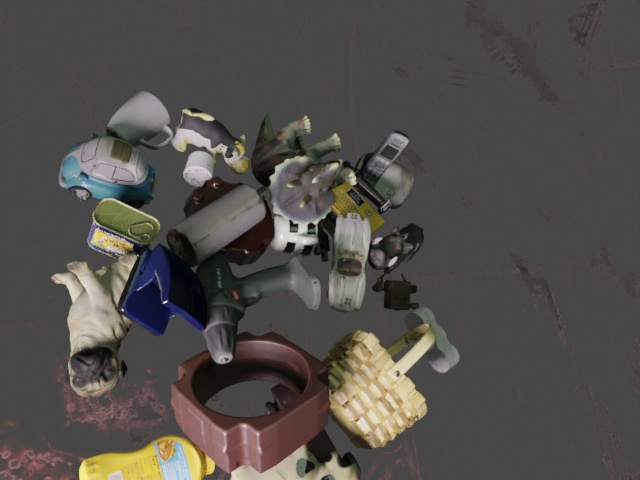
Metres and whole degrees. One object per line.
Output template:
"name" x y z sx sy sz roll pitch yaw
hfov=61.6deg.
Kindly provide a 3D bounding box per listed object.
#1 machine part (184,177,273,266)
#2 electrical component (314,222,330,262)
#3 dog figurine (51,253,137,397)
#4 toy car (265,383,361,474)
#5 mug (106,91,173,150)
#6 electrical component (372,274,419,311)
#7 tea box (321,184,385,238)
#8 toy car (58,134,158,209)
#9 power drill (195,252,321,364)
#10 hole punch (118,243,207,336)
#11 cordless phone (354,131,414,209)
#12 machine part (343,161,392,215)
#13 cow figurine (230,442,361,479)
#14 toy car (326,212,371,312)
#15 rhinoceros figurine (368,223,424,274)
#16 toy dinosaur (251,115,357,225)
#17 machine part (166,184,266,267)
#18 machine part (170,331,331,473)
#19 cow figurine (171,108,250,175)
"machine part" -0.172 -0.036 1.022 0.179 0.056 0.179 17 54 -24
"electrical component" -0.002 -0.003 1.109 0.063 0.021 0.094 46 31 -53
"dog figurine" -0.305 0.126 0.815 0.172 0.121 0.190 -11 81 -34
"toy car" -0.015 0.325 0.883 0.089 0.053 0.202 -28 76 -20
"mug" -0.343 -0.211 1.022 0.109 0.081 0.107 45 59 -6
"electrical component" 0.163 0.111 1.148 0.102 0.045 0.078 1 89 -29
"tea box" 0.048 -0.064 1.172 0.169 0.068 0.098 46 47 3
"toy car" -0.360 -0.124 0.931 0.161 0.103 0.109 17 54 -20
"power drill" -0.105 0.100 0.902 0.207 0.085 0.232 -15 41 -18
"hole punch" -0.222 0.074 0.803 0.142 0.092 0.116 52 39 -50
"cordless phone" 0.170 -0.169 1.242 0.146 0.184 0.089 24 46 -17
"machine part" 0.101 -0.116 1.190 0.039 0.084 0.139 -42 81 -7
"cow figurine" -0.036 0.358 0.795 0.195 0.085 0.127 -5 67 -7
"toy car" 0.058 0.043 1.072 0.073 0.056 0.201 8 80 -5
"rhinoceros figurine" 0.164 0.019 1.163 0.190 0.112 0.073 -23 76 -48
"toy dinosaur" -0.069 -0.154 1.094 0.192 0.131 0.405 -30 37 -23
"machine part" -0.176 -0.026 0.928 0.079 0.079 0.243 47 52 3
"machine part" -0.101 0.234 0.803 0.201 0.087 0.201 23 35 39
"cow figurine" -0.207 -0.202 1.083 0.167 0.098 0.068 25 44 -16
